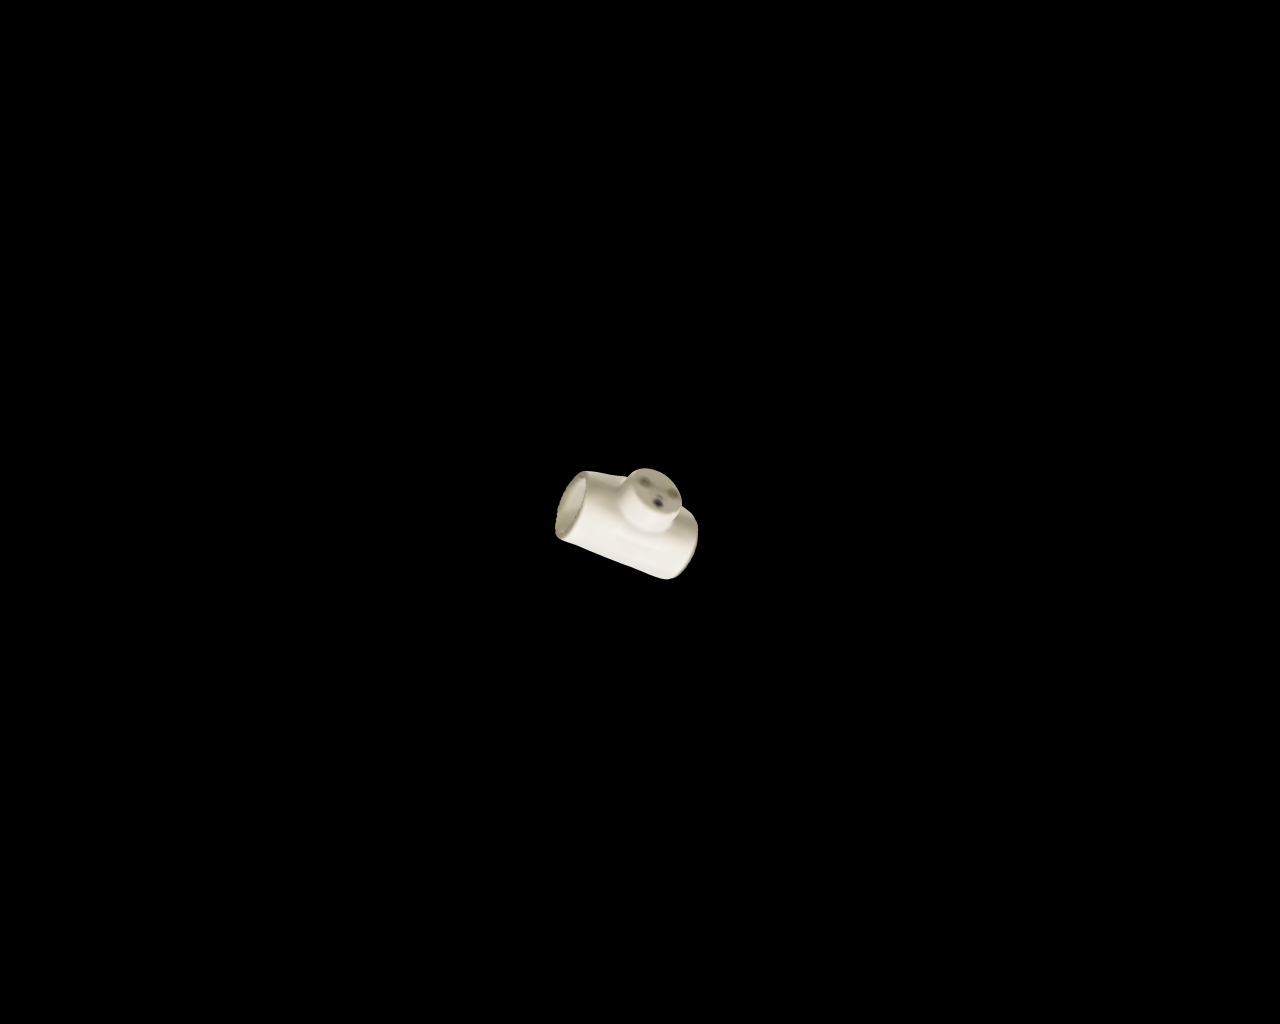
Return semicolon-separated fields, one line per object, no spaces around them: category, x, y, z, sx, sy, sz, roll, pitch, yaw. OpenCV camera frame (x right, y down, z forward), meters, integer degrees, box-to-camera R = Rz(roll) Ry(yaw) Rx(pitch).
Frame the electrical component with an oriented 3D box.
electrical component;0.001;-0.003;0.650;0.077;0.043;0.079;22;-48;-21
